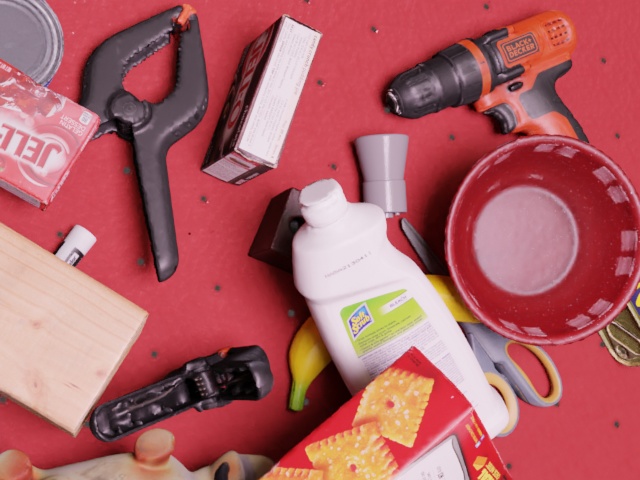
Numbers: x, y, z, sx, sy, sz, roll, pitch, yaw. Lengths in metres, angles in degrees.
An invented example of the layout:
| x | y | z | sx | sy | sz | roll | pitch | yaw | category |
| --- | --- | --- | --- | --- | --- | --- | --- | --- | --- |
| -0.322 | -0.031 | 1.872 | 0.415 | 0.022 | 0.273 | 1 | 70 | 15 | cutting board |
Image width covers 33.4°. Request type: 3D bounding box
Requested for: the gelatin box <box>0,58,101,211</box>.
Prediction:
| x | y | z | sx | sy | sz | roll | pitch | yaw | category |
| --- | --- | --- | --- | --- | --- | --- | --- | --- | --- |
| -0.207 | -0.073 | 0.727 | 0.089 | 0.030 | 0.073 | 31 | 74 | -9 | gelatin box |

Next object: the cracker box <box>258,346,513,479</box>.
| x | y | z | sx | sy | sz | roll | pitch | yaw | category |
| --- | --- | --- | --- | --- | --- | --- | --- | --- | --- |
| 0.022 | 0.191 | 0.709 | 0.213 | 0.072 | 0.164 | -39 | 141 | -5 | cracker box |

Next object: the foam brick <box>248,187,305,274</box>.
| x | y | z | sx | sy | sz | roll | pitch | yaw | category |
| --- | --- | --- | --- | --- | --- | --- | --- | --- | --- |
| -0.005 | 0.001 | 0.822 | 0.078 | 0.051 | 0.053 | 24 | 75 | -16 | foam brick |

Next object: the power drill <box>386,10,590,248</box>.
| x | y | z | sx | sy | sz | roll | pitch | yaw | category |
| --- | --- | --- | --- | --- | --- | --- | --- | --- | --- |
| 0.163 | -0.085 | 0.893 | 0.184 | 0.057 | 0.187 | -25 | 93 | -18 | power drill |

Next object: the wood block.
| x | y | z | sx | sy | sz | roll | pitch | yaw | category |
| --- | --- | --- | --- | --- | --- | --- | --- | --- | --- |
| -0.225 | 0.037 | 0.698 | 0.206 | 0.091 | 0.090 | 32 | 72 | -4 | wood block |

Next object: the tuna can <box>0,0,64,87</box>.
| x | y | z | sx | sy | sz | roll | pitch | yaw | category |
| --- | --- | --- | --- | --- | --- | --- | --- | --- | --- |
| -0.229 | -0.139 | 0.767 | 0.086 | 0.034 | 0.086 | 3 | 82 | -20 | tuna can |

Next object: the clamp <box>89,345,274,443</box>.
| x | y | z | sx | sy | sz | roll | pitch | yaw | category |
| --- | --- | --- | --- | --- | --- | --- | --- | --- | --- |
| -0.087 | 0.101 | 0.729 | 0.120 | 0.171 | 0.039 | -11 | 87 | 0 | clamp |

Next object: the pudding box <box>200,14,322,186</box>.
| x | y | z | sx | sy | sz | roll | pitch | yaw | category |
| --- | --- | --- | --- | --- | --- | --- | --- | --- | --- |
| -0.045 | -0.103 | 0.800 | 0.039 | 0.090 | 0.113 | 20 | 77 | -18 | pudding box |

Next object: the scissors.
| x | y | z | sx | sy | sz | roll | pitch | yaw | category |
| --- | --- | --- | --- | --- | --- | --- | --- | --- | --- |
| 0.116 | 0.081 | 0.876 | 0.201 | 0.016 | 0.096 | 40 | 72 | -11 | scissors |

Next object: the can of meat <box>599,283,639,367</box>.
| x | y | z | sx | sy | sz | roll | pitch | yaw | category |
| --- | --- | --- | --- | --- | --- | --- | --- | --- | --- |
| 0.278 | 0.044 | 0.920 | 0.083 | 0.058 | 0.102 | -33 | 95 | -24 | can of meat |

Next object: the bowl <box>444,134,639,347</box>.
| x | y | z | sx | sy | sz | roll | pitch | yaw | category |
| --- | --- | --- | --- | --- | --- | --- | --- | --- | --- |
| 0.169 | 0.000 | 0.831 | 0.162 | 0.055 | 0.162 | 0 | 90 | -8 | bowl |

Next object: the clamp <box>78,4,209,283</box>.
| x | y | z | sx | sy | sz | roll | pitch | yaw | category |
| --- | --- | --- | --- | --- | --- | --- | --- | --- | --- |
| -0.135 | -0.080 | 0.785 | 0.164 | 0.036 | 0.209 | 33 | 69 | -2 | clamp |

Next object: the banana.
| x | y | z | sx | sy | sz | roll | pitch | yaw | category |
| --- | --- | --- | --- | --- | --- | --- | --- | --- | --- |
| 0.053 | 0.064 | 0.839 | 0.197 | 0.037 | 0.069 | -22 | 107 | -12 | banana |

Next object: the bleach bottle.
| x | y | z | sx | sy | sz | roll | pitch | yaw | category |
| --- | --- | --- | --- | --- | --- | --- | --- | --- | --- |
| 0.052 | 0.058 | 0.767 | 0.102 | 0.068 | 0.250 | -31 | 123 | -8 | bleach bottle |

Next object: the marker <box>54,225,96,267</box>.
| x | y | z | sx | sy | sz | roll | pitch | yaw | category |
| --- | --- | --- | --- | --- | --- | --- | --- | --- | --- |
| -0.203 | 0.042 | 0.760 | 0.020 | 0.020 | 0.121 | 38 | 72 | -12 | marker |
